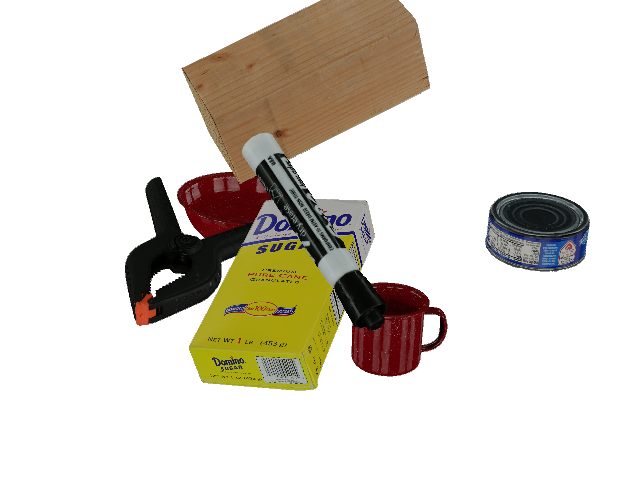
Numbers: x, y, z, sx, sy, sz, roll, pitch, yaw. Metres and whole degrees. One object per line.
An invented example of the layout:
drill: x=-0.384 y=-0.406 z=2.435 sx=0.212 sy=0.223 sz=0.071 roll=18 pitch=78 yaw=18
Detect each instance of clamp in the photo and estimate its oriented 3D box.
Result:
clamp: x=-0.142 y=0.008 z=1.070 sx=0.165 sy=0.036 sz=0.209 roll=19 pitch=39 yaw=17

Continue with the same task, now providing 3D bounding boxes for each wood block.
wood block: x=-0.012 y=-0.153 z=1.010 sx=0.206 sy=0.090 sz=0.091 roll=-27 pitch=-41 yaw=-6

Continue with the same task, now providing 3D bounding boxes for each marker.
marker: x=-0.003 y=-0.005 z=0.531 sx=0.020 sy=0.121 sz=0.020 roll=-26 pitch=-27 yaw=-15

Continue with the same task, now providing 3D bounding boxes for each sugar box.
sugar box: x=-0.025 y=0.036 z=0.825 sx=0.093 sy=0.048 sz=0.176 roll=2 pitch=43 yaw=20

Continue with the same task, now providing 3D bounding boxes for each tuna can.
tuna can: x=0.185 y=-0.009 z=0.911 sx=0.086 sy=0.034 sz=0.086 roll=1 pitch=29 yaw=-1

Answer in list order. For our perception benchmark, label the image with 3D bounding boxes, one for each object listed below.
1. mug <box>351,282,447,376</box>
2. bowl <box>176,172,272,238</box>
mug: x=0.090 y=0.104 z=1.242 sx=0.117 sy=0.081 sz=0.093 roll=-2 pitch=22 yaw=-8
bowl: x=-0.097 y=-0.031 z=1.319 sx=0.162 sy=0.055 sz=0.162 roll=5 pitch=25 yaw=-2
